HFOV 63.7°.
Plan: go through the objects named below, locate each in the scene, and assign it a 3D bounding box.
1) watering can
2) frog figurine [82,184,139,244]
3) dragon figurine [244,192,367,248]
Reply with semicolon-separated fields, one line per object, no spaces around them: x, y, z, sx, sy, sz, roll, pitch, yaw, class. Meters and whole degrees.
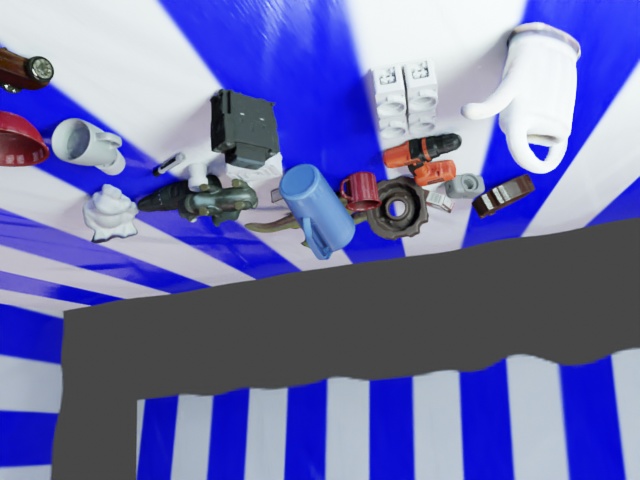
0.319;-0.228;0.791;0.104;0.225;0.346;3;174;42;watering can
-0.532;-0.083;1.304;0.137;0.126;0.155;3;127;0;frog figurine
0.005;-0.077;1.532;0.410;0.124;0.238;3;145;-34;dragon figurine
